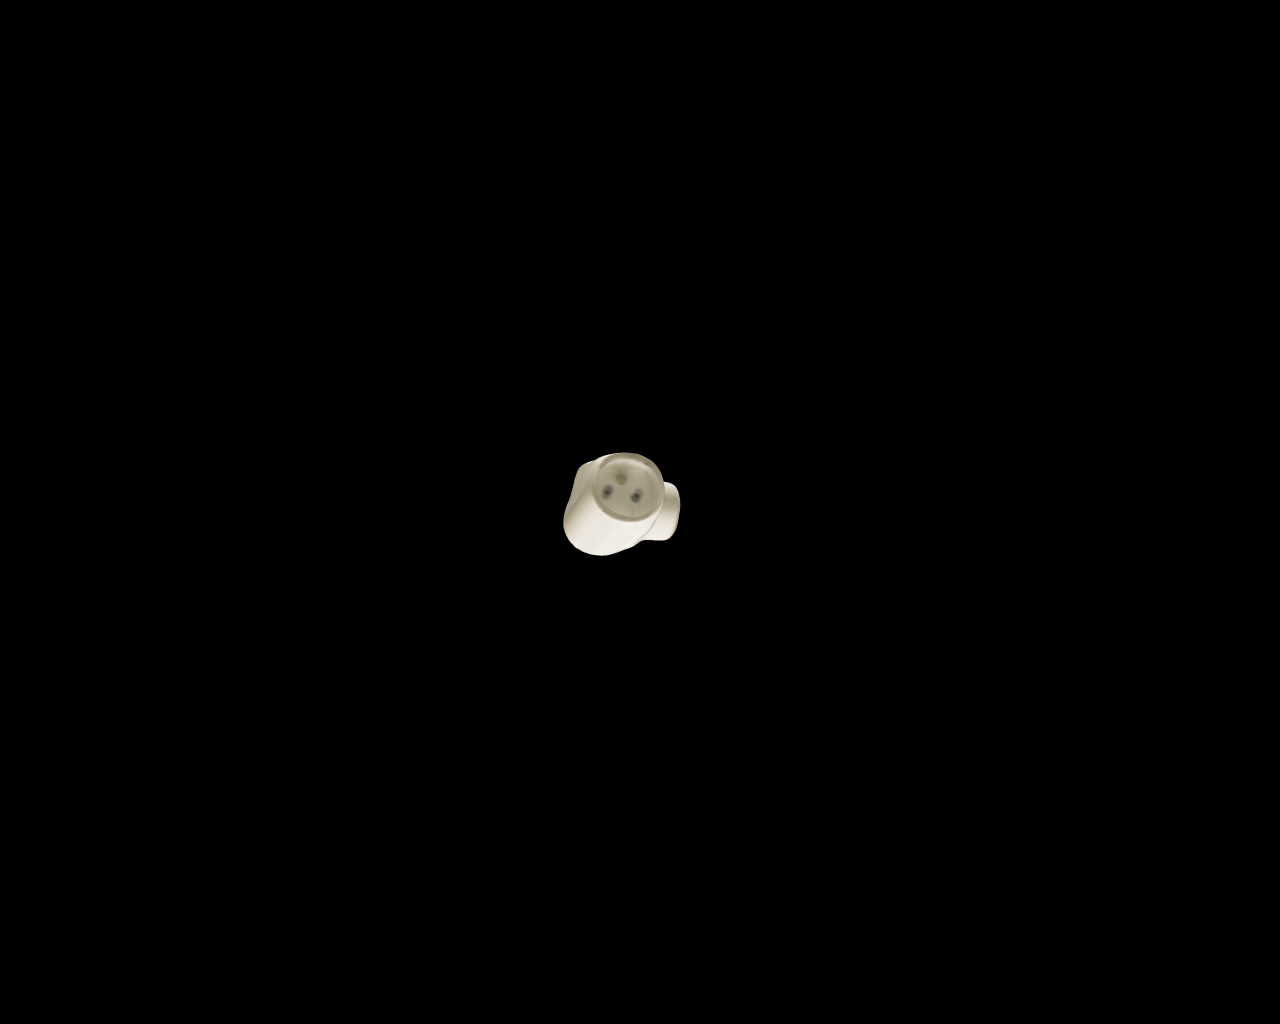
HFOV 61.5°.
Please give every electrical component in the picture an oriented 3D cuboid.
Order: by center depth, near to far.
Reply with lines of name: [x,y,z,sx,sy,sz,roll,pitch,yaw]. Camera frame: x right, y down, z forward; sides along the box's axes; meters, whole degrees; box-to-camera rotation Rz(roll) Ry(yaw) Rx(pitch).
electrical component: [0.001,-0.003,0.650,0.079,0.043,0.077,5,-19,-15]
